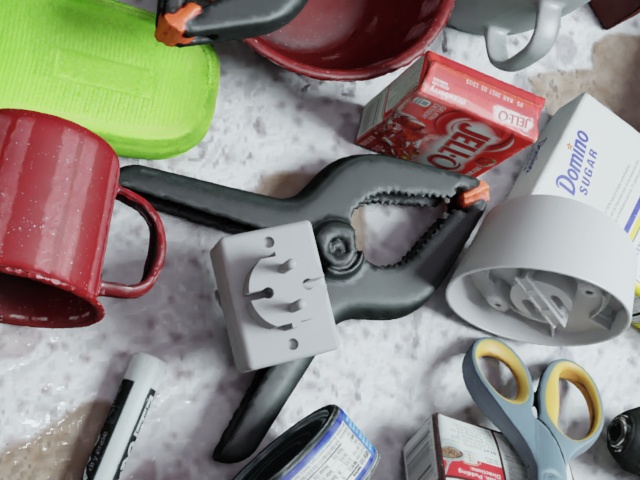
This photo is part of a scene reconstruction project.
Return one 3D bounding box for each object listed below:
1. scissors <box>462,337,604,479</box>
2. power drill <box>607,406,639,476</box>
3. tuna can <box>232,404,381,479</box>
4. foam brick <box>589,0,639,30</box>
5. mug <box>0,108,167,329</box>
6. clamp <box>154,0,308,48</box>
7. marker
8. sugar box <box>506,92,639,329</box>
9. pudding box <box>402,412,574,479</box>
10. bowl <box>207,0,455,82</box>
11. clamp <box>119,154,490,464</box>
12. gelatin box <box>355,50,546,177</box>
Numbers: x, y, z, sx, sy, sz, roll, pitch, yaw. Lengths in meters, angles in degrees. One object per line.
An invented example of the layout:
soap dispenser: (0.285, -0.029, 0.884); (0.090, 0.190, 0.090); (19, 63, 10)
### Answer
scissors: (0.103, 0.115, 0.556); (0.096, 0.016, 0.201); (32, 34, 6)
power drill: (0.237, 0.201, 0.617); (0.184, 0.057, 0.187); (19, 72, -16)
tuna can: (-0.013, 0.120, 0.527); (0.086, 0.086, 0.034); (-41, 92, -23)
foam brick: (0.214, -0.182, 0.698); (0.078, 0.053, 0.051); (-30, 90, -25)
mug: (-0.130, -0.007, 0.510); (0.117, 0.093, 0.081); (13, 68, -16)
clamp: (-0.016, -0.157, 0.553); (0.120, 0.039, 0.171); (33, 75, -5)
marker: (-0.107, 0.114, 0.529); (0.020, 0.020, 0.121); (26, 70, -13)
sugar box: (0.202, -0.001, 0.657); (0.176, 0.048, 0.093); (35, 68, -6)
pudding box: (0.095, 0.151, 0.556); (0.090, 0.039, 0.113); (19, 36, -16)
bowl: (-0.005, -0.158, 0.609); (0.162, 0.055, 0.162); (5, 76, -20)
clamp: (-0.004, 0.001, 0.584); (0.209, 0.036, 0.164); (-29, 89, -20)
gelatin box: (0.071, -0.065, 0.597); (0.073, 0.089, 0.030); (21, 70, -15)
